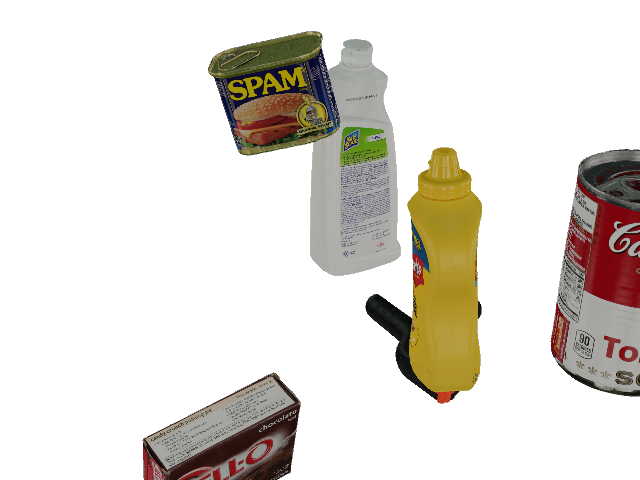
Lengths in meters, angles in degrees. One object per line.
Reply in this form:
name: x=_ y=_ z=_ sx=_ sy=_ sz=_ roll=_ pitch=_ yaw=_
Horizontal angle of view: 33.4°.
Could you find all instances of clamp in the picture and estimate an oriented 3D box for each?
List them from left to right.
clamp: x=0.120 y=0.099 z=1.055 sx=0.120 sy=0.039 sz=0.171 roll=-8 pitch=31 yaw=-9

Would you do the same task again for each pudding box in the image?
pudding box: x=-0.071 y=0.154 z=0.763 sx=0.113 sy=0.090 sz=0.039 roll=-26 pitch=55 yaw=-29

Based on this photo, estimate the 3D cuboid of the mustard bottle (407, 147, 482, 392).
mustard bottle: x=0.099 y=0.018 z=0.853 sx=0.058 sy=0.192 sz=0.096 roll=-2 pitch=25 yaw=1

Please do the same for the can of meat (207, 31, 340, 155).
can of meat: x=-0.038 y=-0.129 z=0.947 sx=0.102 sy=0.084 sz=0.057 roll=-10 pitch=30 yaw=11

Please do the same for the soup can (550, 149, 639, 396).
soup can: x=0.152 y=0.015 z=0.518 sx=0.068 sy=0.102 sz=0.068 roll=2 pitch=27 yaw=-1

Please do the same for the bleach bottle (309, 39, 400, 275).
bleach bottle: x=0.040 y=-0.089 z=1.121 sx=0.102 sy=0.251 sz=0.068 roll=-16 pitch=35 yaw=-27
